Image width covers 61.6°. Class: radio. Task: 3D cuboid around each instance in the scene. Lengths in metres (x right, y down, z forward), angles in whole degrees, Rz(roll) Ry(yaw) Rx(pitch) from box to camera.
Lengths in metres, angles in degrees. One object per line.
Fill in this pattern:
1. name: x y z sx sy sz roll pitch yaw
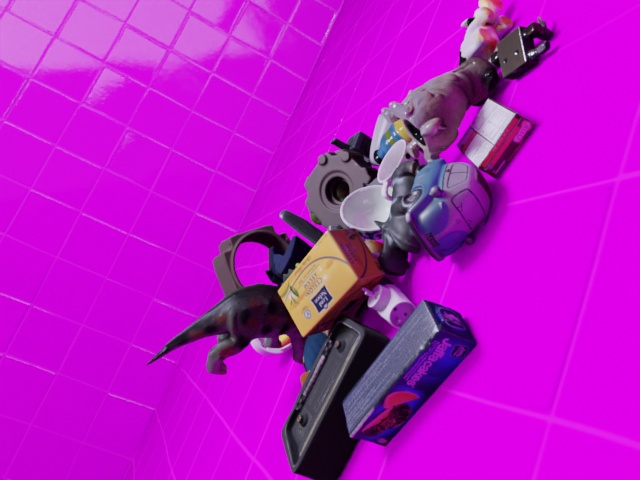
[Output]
1. radio: 0.026 0.234 0.819 0.229 0.073 0.131 -62 16 0

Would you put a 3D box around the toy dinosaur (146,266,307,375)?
1. toy dinosaur: -0.113 0.141 1.020 0.131 0.405 0.192 26 111 47

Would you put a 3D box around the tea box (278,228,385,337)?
1. tea box: 0.014 0.069 0.865 0.169 0.068 0.098 -52 59 36

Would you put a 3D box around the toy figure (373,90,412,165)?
1. toy figure: 0.177 -0.207 1.039 0.180 0.082 0.089 -49 32 30

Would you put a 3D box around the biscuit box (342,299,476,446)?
1. biscuit box: 0.107 0.171 0.680 0.202 0.059 0.063 -57 23 24

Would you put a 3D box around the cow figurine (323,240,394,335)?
1. cow figurine: 0.057 0.086 0.941 0.194 0.085 0.127 -62 16 15

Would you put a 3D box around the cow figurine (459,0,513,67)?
1. cow figurine: 0.287 -0.358 0.954 0.098 0.068 0.167 127 164 -53

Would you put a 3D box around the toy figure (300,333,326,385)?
1. toy figure: -0.003 0.232 0.953 0.064 0.058 0.154 125 159 -47

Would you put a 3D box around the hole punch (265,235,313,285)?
1. hole punch: -0.057 0.064 1.278 0.092 0.142 0.116 -27 43 23

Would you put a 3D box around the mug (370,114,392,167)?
1. mug: 0.143 -0.205 1.148 0.110 0.081 0.107 -141 72 -77

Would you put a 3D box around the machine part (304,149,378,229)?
1. machine part: 0.047 -0.103 1.143 0.056 0.179 0.179 -7 -44 -55

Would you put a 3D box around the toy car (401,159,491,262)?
1. toy car: 0.186 -0.054 0.749 0.103 0.109 0.162 -19 30 37

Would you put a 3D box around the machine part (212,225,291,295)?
1. machine part: -0.152 0.074 1.357 0.087 0.201 0.201 -33 78 54

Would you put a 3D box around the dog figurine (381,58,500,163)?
1. dog figurine: 0.212 -0.219 0.834 0.190 0.121 0.172 -37 26 2

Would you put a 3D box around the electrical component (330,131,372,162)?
1. electrical component: 0.086 -0.224 1.282 0.048 0.119 0.075 -68 13 -15

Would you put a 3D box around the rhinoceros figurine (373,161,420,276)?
1. rhinoceros figurine: 0.134 -0.037 0.865 0.112 0.073 0.190 -5 72 57

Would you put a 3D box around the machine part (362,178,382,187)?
1. machine part: 0.129 -0.099 1.043 0.139 0.084 0.039 -46 -3 26

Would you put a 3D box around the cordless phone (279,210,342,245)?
1. cordless phone: -0.003 -0.003 1.060 0.088 0.184 0.146 -56 4 11

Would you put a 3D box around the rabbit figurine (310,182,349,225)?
1. rabbit figurine: 0.029 -0.118 1.288 0.170 0.121 0.159 -51 13 30

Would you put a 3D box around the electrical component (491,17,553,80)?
1. electrical component: 0.309 -0.290 0.819 0.102 0.045 0.078 138 125 -59
